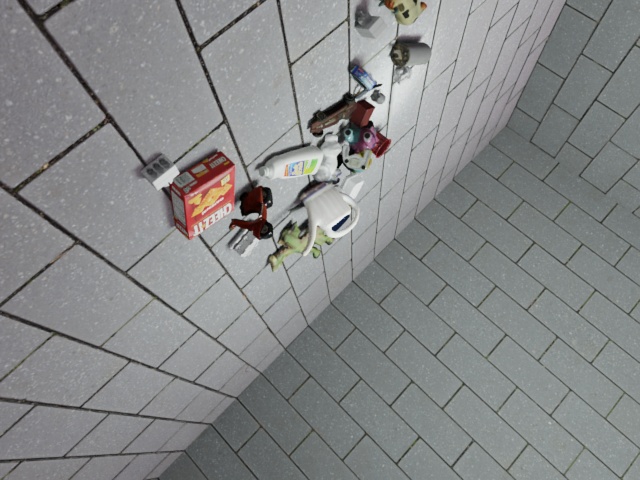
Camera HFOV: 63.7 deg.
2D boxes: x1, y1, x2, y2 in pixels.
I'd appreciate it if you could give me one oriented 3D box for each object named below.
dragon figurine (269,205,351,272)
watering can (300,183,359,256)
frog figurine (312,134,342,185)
[{"bbox_3d":[-0.060,-0.020,2.120,0.406,0.124,0.242,-48,154,16],"label":"dragon figurine"},{"bbox_3d":[0.006,-0.097,1.927,0.353,0.225,0.102,-34,174,-38],"label":"watering can"},{"bbox_3d":[0.019,-0.284,1.790,0.140,0.123,0.156,-46,131,-49],"label":"frog figurine"}]
